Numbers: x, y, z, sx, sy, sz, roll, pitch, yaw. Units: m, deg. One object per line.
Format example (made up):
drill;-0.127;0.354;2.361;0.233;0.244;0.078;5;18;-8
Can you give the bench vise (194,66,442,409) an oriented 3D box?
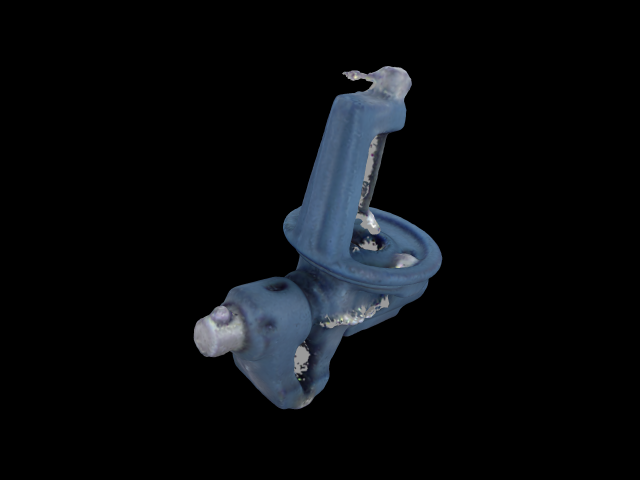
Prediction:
bench vise;0.014;0.005;0.395;0.121;0.220;0.208;19;41;23
